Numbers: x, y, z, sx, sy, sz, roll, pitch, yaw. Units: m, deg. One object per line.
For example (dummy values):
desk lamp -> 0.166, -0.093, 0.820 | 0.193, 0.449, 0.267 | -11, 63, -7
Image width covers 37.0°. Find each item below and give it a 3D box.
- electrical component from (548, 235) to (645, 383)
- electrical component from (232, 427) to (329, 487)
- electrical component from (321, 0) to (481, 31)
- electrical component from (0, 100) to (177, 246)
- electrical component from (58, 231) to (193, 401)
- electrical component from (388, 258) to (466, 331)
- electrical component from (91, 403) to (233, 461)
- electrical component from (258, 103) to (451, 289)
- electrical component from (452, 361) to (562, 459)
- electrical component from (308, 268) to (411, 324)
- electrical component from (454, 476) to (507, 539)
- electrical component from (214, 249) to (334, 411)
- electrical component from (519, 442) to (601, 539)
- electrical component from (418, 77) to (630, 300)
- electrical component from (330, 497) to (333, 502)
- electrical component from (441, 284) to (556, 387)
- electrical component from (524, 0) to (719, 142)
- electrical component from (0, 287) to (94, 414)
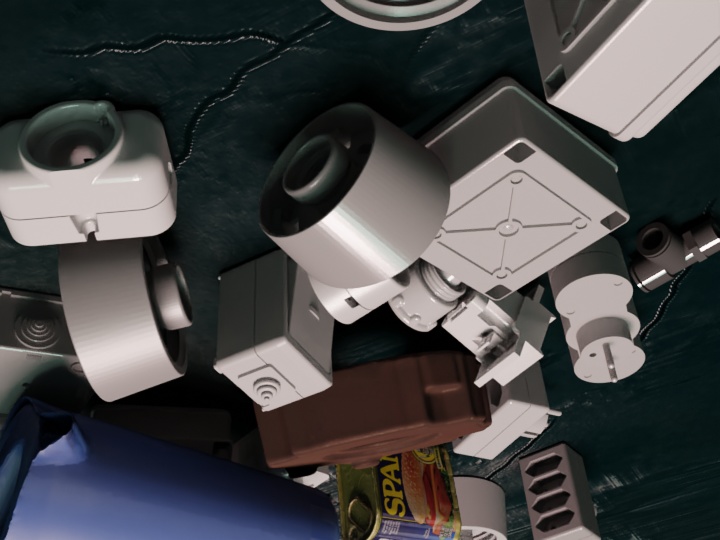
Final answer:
electrical component -> 0.169, 0.042, 0.752 | 0.052, 0.073, 0.138 | -14, 141, 11
electrical component -> -0.072, 0.166, 0.892 | 0.050, 0.055, 0.089 | 25, 132, -33
electrical component -> 0.020, -0.159, 0.488 | 0.108, 0.060, 0.108 | -4, 141, -3
electrical component -> -0.155, -0.055, 0.603 | 0.095, 0.053, 0.059 | -5, 142, -1
electrical component -> -0.138, 0.021, 0.663 | 0.060, 0.108, 0.108 | -14, 142, 0
electrical component -> 0.050, 0.008, 0.716 | 0.048, 0.048, 0.062 | 28, 127, -36
electrical component -> -0.159, 0.165, 0.843 | 0.109, 0.056, 0.108 | 4, 109, -13
electrical component -> -0.007, -0.042, 0.604 | 0.099, 0.099, 0.064 | -31, 129, 29
electrical component -> 0.124, 0.112, 0.855 | 0.076, 0.047, 0.083 | 15, 137, -24
electrical component -> 0.000, 0.000, 0.693 | 0.047, 0.055, 0.055 | -29, 137, 21
electrical component -> 0.087, 0.246, 1.008 | 0.108, 0.060, 0.108 | -3, 142, -3
electrical component -> -0.053, 0.043, 0.704 | 0.061, 0.096, 0.061 | -22, 135, 19
electrical component -> 0.186, 0.210, 0.959 | 0.047, 0.083, 0.076 | -27, 137, 25
electrical component -> 0.085, -0.045, 0.644 | 0.109, 0.056, 0.109 | 29, 130, -36
electrical component -> -0.076, 0.300, 1.021 | 0.060, 0.105, 0.186 | 11, 139, -20
electrical component -> 0.093, 0.036, 0.736 | 0.064, 0.081, 0.042 | 39, 128, -7
electrical component -> 0.131, -0.136, 0.494 | 0.056, 0.108, 0.108 | 19, 135, -25
electrical component -> -0.229, 0.061, 0.744 | 0.100, 0.048, 0.099 | 10, 139, -19
